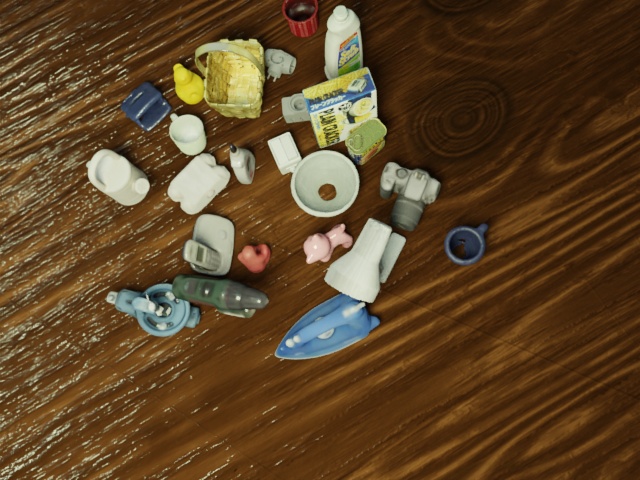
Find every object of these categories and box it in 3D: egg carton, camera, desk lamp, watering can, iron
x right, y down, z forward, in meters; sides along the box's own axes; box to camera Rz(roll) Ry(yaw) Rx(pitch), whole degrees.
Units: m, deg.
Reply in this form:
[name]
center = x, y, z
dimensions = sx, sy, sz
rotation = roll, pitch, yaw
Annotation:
[egg carton]
center = -0.304, -0.141, 1.444
dimensions = 0.107, 0.069, 0.150
rotation = 41, 85, 13
[camera]
center = 0.202, -0.101, 1.366
dimensions = 0.143, 0.101, 0.137
rotation = 20, 81, 10
[desk lamp]
center = 0.106, 0.042, 1.287
dimensions = 0.117, 0.213, 0.203
rotation = 26, 82, 11
[watering can]
center = -0.497, -0.159, 1.404
dimensions = 0.172, 0.194, 0.101
rotation = 1, 78, 7
[iron]
center = 0.002, 0.203, 1.300
dimensions = 0.258, 0.141, 0.118
rotation = -28, 76, 0

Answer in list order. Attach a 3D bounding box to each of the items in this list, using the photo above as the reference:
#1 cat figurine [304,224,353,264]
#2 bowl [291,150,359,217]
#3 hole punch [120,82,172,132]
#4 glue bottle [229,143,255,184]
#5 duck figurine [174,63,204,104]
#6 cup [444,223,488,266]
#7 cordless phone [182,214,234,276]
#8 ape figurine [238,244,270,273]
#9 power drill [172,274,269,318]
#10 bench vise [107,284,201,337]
[cat figurine]
center = 0.012, 0.005, 1.354
dimensions = 0.128, 0.118, 0.067
rotation = -37, 76, -2
[bowl]
center = 0.015, -0.130, 1.405
dimensions = 0.167, 0.075, 0.167
rotation = -1, 78, 6
[hole punch]
center = -0.463, -0.355, 1.496
dimensions = 0.101, 0.091, 0.109
rotation = 42, 85, 13
[glue bottle]
center = -0.194, -0.196, 1.391
dimensions = 0.037, 0.173, 0.078
rotation = 1, 78, 7
[duck figurine]
center = -0.350, -0.414, 1.500
dimensions = 0.077, 0.086, 0.104
rotation = -29, 76, -1
[cup]
center = 0.340, 0.011, 1.330
dimensions = 0.118, 0.095, 0.091
rotation = -44, 77, -4
[cordless phone]
center = -0.270, 0.004, 1.349
dimensions = 0.094, 0.185, 0.147
rotation = 1, 78, 7
[ape figurine]
center = -0.162, 0.038, 1.379
dimensions = 0.077, 0.092, 0.076
rotation = 0, 78, 6
[power drill]
center = -0.209, 0.128, 1.304
dimensions = 0.229, 0.208, 0.076
rotation = 8, 79, 8
[bench vise]
center = -0.400, 0.162, 1.311
dimensions = 0.207, 0.220, 0.121
rotation = -6, 77, 5
